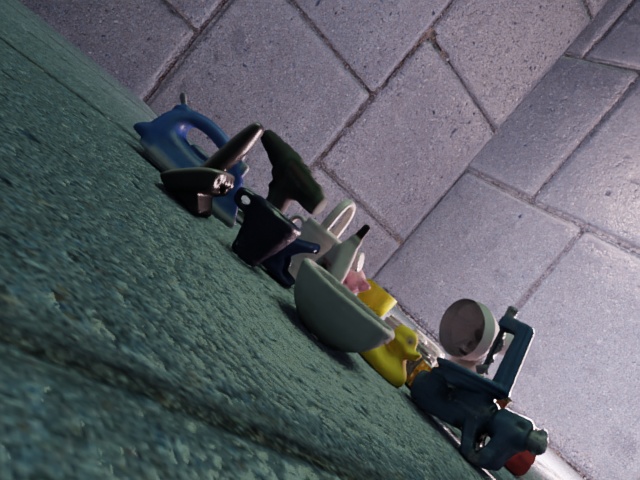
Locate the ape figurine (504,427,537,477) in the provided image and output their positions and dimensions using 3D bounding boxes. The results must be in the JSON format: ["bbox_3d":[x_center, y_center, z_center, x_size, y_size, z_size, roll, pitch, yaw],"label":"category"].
[{"bbox_3d":[0.373,0.384,1.060,0.078,0.092,0.076,41,2,5],"label":"ape figurine"}]

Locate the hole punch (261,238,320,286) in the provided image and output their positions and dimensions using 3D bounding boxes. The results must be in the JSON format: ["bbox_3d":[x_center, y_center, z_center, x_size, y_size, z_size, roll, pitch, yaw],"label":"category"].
[{"bbox_3d":[-0.061,0.017,0.986,0.101,0.091,0.109,41,2,3],"label":"hole punch"}]

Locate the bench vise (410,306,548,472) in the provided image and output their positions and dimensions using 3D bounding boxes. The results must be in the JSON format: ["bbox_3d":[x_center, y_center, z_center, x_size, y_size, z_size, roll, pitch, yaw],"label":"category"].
[{"bbox_3d":[0.272,0.221,0.869,0.207,0.219,0.122,41,2,25],"label":"bench vise"}]

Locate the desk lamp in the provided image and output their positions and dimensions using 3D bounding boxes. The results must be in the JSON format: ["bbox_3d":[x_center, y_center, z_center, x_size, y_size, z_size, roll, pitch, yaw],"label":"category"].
[{"bbox_3d":[0.311,0.246,1.189,0.204,0.213,0.117,39,2,-34],"label":"desk lamp"}]

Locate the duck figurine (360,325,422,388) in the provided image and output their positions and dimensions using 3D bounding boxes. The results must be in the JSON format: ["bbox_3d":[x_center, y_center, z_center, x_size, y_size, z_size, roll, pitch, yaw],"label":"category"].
[{"bbox_3d":[0.119,0.176,0.938,0.104,0.086,0.078,42,2,35],"label":"duck figurine"}]

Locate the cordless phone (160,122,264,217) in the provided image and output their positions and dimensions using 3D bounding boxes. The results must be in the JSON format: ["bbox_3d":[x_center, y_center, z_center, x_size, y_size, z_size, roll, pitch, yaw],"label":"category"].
[{"bbox_3d":[-0.168,-0.135,0.950,0.094,0.185,0.147,40,2,-4],"label":"cordless phone"}]

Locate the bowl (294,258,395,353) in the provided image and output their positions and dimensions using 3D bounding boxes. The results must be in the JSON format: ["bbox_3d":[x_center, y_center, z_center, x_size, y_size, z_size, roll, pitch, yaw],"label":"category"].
[{"bbox_3d":[0.020,0.105,0.802,0.167,0.074,0.167,40,2,-1],"label":"bowl"}]

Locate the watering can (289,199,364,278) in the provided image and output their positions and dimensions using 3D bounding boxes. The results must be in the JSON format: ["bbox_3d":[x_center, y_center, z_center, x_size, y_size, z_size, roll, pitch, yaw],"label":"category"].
[{"bbox_3d":[0.011,0.004,1.141,0.173,0.194,0.101,40,2,-2],"label":"watering can"}]

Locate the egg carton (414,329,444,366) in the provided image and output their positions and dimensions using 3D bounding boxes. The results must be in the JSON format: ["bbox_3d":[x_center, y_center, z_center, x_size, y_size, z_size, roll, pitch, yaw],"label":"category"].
[{"bbox_3d":[0.262,0.286,1.481,0.107,0.069,0.150,41,2,5],"label":"egg carton"}]

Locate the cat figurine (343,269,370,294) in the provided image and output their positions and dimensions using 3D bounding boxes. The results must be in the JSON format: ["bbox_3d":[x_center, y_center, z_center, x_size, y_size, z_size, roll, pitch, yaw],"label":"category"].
[{"bbox_3d":[0.047,0.082,1.207,0.067,0.117,0.127,39,2,-32],"label":"cat figurine"}]

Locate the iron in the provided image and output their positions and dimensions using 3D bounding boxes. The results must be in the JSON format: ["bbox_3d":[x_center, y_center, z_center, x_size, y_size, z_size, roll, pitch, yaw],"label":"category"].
[{"bbox_3d":[-0.223,-0.159,1.104,0.258,0.141,0.118,40,2,0],"label":"iron"}]

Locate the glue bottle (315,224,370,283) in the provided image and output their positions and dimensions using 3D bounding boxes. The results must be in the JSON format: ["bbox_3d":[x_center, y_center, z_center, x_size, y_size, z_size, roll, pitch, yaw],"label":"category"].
[{"bbox_3d":[0.030,0.039,1.023,0.037,0.173,0.078,39,2,-37],"label":"glue bottle"}]

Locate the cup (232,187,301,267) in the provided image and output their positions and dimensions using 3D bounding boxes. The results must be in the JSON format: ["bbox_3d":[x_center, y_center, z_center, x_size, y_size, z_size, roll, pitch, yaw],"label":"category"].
[{"bbox_3d":[-0.101,-0.015,0.882,0.118,0.095,0.091,40,2,-13],"label":"cup"}]

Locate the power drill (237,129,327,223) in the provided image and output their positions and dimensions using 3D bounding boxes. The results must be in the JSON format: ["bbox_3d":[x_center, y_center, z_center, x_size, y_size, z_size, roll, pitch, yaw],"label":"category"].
[{"bbox_3d":[-0.106,-0.111,1.298,0.229,0.208,0.076,41,2,13],"label":"power drill"}]
